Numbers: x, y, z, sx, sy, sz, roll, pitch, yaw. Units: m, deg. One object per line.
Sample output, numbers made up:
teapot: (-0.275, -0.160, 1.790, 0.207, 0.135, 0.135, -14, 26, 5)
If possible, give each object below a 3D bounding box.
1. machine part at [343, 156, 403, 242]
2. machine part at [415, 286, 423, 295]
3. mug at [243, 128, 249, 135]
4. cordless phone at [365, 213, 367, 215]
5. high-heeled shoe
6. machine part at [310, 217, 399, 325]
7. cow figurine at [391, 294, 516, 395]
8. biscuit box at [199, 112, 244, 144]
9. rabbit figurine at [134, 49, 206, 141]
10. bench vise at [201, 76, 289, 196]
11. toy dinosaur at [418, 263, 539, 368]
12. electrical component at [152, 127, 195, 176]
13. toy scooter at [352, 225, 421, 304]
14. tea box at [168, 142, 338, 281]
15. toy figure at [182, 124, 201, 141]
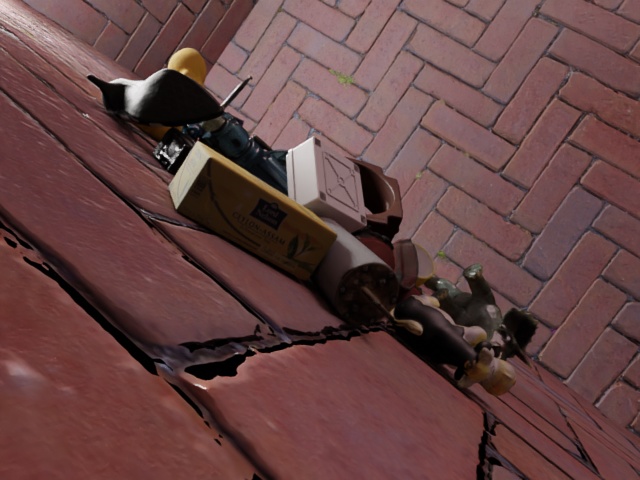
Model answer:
machine part: (0.047, -0.072, 1.014, 0.201, 0.087, 0.201, 15, 38, -10)
machine part: (0.134, 0.085, 0.906, 0.039, 0.084, 0.139, -30, 64, -37)
mug: (-0.195, -0.198, 1.159, 0.110, 0.107, 0.081, 34, 6, 12)
cordless phone: (0.066, 0.023, 1.061, 0.146, 0.089, 0.184, 53, 20, -12)
high-heeled shoe: (-0.238, -0.200, 0.822, 0.249, 0.086, 0.145, 20, -3, 15)
machine part: (0.024, 0.031, 0.643, 0.079, 0.079, 0.243, 33, 7, -28)
cow figurine: (0.166, 0.132, 0.683, 0.168, 0.068, 0.098, 35, 9, 34)
biscuit box: (-0.194, -0.189, 1.021, 0.063, 0.059, 0.203, 24, -8, -12)
rabbit figurine: (-0.265, -0.265, 0.956, 0.121, 0.173, 0.163, 37, -1, -38)
bench vise: (-0.083, -0.107, 0.839, 0.241, 0.129, 0.223, 45, -13, 43)
toy dinosaur: (0.278, 0.148, 1.064, 0.192, 0.131, 0.405, 53, -9, -8)
electrical component: (-0.194, -0.120, 0.764, 0.074, 0.047, 0.119, 31, 6, -46)
toy scooter: (0.099, 0.036, 0.806, 0.075, 0.135, 0.183, -19, -43, 41)
tea box: (-0.075, -0.032, 0.600, 0.169, 0.068, 0.098, 30, 7, -29)
toy figure: (-0.276, -0.232, 1.097, 0.064, 0.058, 0.155, 32, -7, -36)
